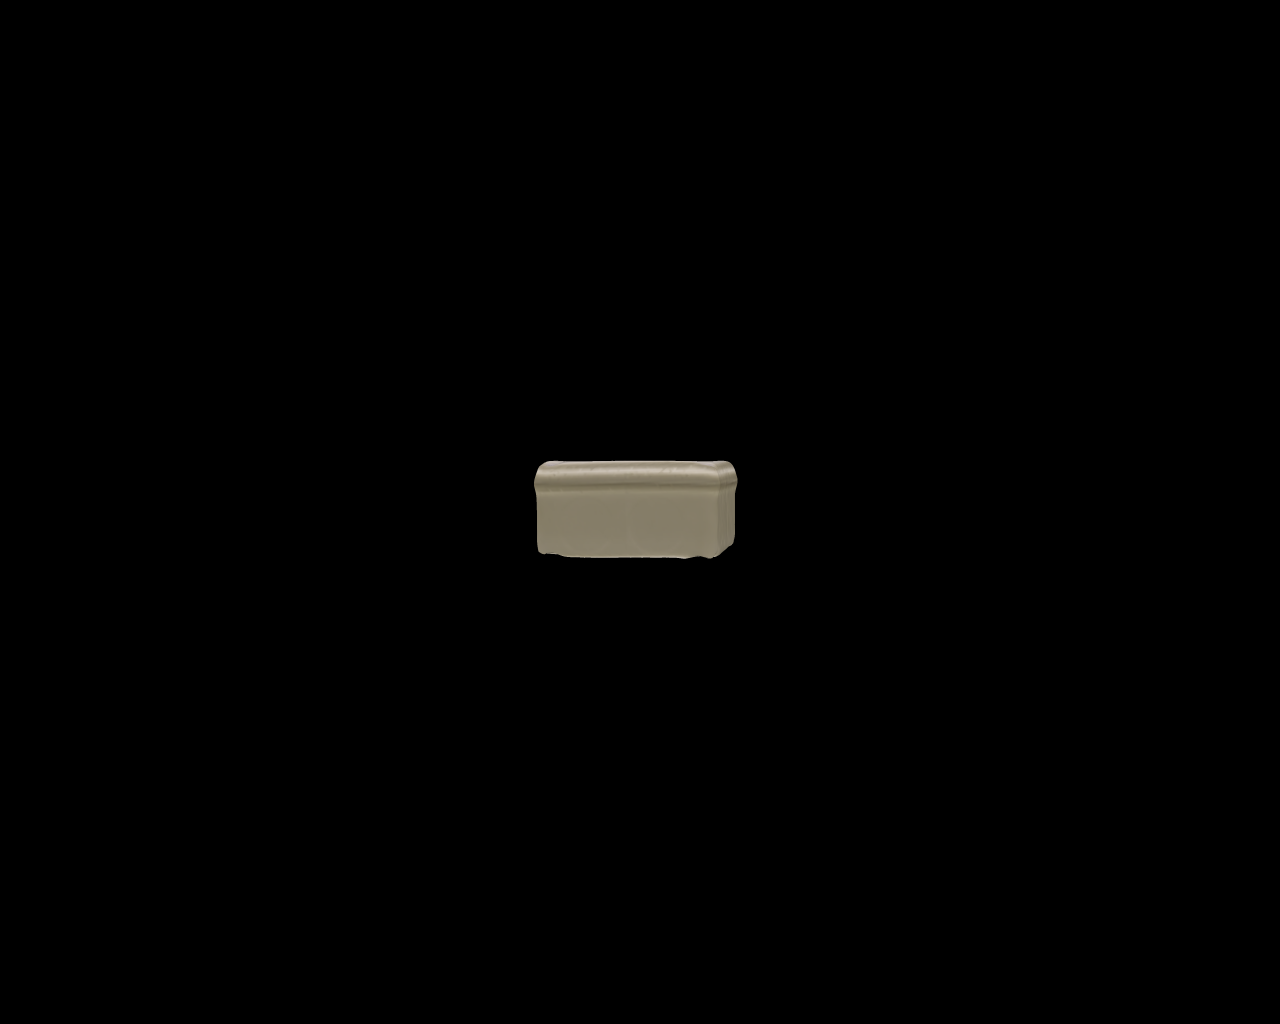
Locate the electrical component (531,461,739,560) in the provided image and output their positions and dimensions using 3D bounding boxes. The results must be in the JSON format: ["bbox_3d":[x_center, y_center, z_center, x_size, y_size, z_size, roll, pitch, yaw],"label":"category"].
[{"bbox_3d":[0.001,-0.003,0.650,0.109,0.056,0.109,1,3,11],"label":"electrical component"}]
